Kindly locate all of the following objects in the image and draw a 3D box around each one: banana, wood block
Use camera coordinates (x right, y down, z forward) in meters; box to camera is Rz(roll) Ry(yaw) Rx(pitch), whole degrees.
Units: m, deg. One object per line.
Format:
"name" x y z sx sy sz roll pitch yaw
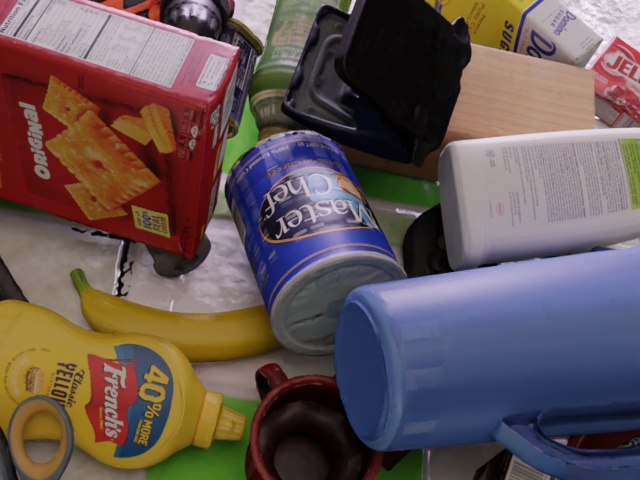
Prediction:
"banana" -0.095 0.061 0.808 0.197 0.037 0.069 8 63 -7
"wood block" 0.118 -0.105 0.903 0.206 0.091 0.090 11 63 -6

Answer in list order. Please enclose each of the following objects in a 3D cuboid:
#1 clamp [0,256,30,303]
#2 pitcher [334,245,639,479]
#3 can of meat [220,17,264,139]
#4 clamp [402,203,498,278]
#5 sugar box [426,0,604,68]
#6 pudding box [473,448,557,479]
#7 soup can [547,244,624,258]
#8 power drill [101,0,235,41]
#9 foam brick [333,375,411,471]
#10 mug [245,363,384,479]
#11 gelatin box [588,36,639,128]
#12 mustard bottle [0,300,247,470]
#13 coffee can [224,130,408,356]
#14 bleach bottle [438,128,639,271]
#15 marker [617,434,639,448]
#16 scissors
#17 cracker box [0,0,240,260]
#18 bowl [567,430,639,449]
"clamp" -0.277 -0.025 0.815 0.210 0.036 0.164 14 61 -5
"pitcher" 0.141 0.082 0.716 0.242 0.149 0.145 -4 94 -19
"can of meat" -0.103 -0.126 0.868 0.102 0.057 0.084 -6 60 34
"clamp" 0.107 0.036 0.860 0.120 0.039 0.171 30 62 3
"sugar box" 0.160 -0.200 0.956 0.048 0.093 0.176 -38 76 -24
"pudding box" 0.123 0.207 0.750 0.039 0.090 0.113 26 61 1
"soup can" 0.231 0.036 0.868 0.102 0.069 0.068 32 62 6
"power drill" -0.154 -0.157 0.822 0.188 0.057 0.184 -20 30 12
"foam brick" 0.046 0.123 0.798 0.053 0.051 0.078 -38 76 -24
"mug" -0.015 0.142 0.759 0.093 0.082 0.117 -26 72 -22
"gelatin box" 0.286 -0.137 0.985 0.089 0.030 0.073 39 62 8
"mustard bottle" -0.146 0.110 0.757 0.191 0.058 0.096 15 85 -5
"coffee can" -0.005 0.001 0.796 0.102 0.103 0.140 -9 46 -16
"bleach bottle" 0.222 -0.035 0.822 0.250 0.068 0.102 -4 78 -6
"marker" 0.225 0.155 0.772 0.121 0.020 0.020 -23 70 -20
"scissors" -0.181 0.191 0.707 0.096 0.016 0.202 -30 85 -4
"cracker box" -0.173 -0.086 0.750 0.213 0.164 0.072 17 51 1
"bowl" 0.246 0.199 0.797 0.162 0.055 0.162 4 63 -9
